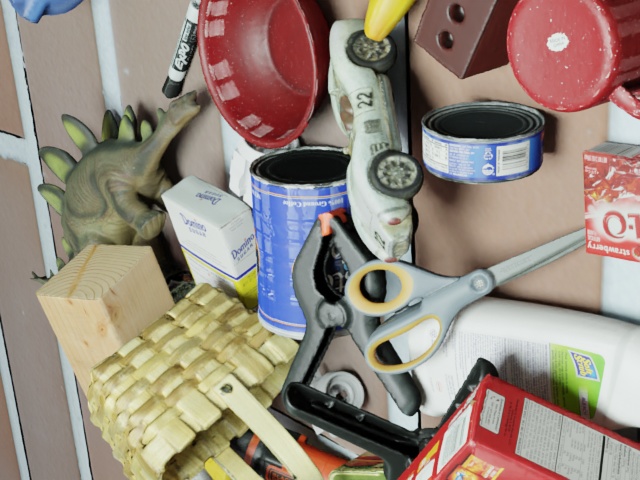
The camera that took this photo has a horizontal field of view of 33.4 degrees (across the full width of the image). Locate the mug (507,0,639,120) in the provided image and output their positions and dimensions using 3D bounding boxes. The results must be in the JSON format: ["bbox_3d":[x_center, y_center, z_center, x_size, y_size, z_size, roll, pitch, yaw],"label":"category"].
[{"bbox_3d":[0.177,-0.116,0.655,0.117,0.081,0.093,56,141,17],"label":"mug"}]

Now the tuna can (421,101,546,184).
[{"bbox_3d":[0.115,-0.069,0.750,0.086,0.085,0.034,22,125,44],"label":"tuna can"}]

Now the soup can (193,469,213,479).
[{"bbox_3d":[-0.161,0.290,1.272,0.102,0.068,0.069,58,141,12],"label":"soup can"}]

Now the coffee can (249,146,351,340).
[{"bbox_3d":[-0.006,0.001,0.917,0.103,0.102,0.140,22,122,44],"label":"coffee can"}]

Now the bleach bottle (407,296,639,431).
[{"bbox_3d":[0.178,0.100,0.774,0.251,0.067,0.102,8,113,47],"label":"bleach bottle"}]

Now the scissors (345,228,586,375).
[{"bbox_3d":[0.100,0.020,0.783,0.202,0.016,0.096,-42,82,19],"label":"scissors"}]

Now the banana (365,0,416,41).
[{"bbox_3d":[0.080,-0.221,0.741,0.037,0.069,0.198,32,144,-3],"label":"banana"}]

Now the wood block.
[{"bbox_3d":[-0.192,0.116,1.086,0.090,0.090,0.206,2,125,33],"label":"wood block"}]

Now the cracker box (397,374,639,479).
[{"bbox_3d":[0.170,0.199,0.743,0.213,0.072,0.164,25,135,-2],"label":"cracker box"}]

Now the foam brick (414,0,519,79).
[{"bbox_3d":[0.111,-0.161,0.740,0.053,0.051,0.078,46,137,28],"label":"foam brick"}]

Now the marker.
[{"bbox_3d":[-0.134,-0.185,1.054,0.020,0.020,0.121,51,139,21],"label":"marker"}]

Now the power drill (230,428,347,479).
[{"bbox_3d":[-0.057,0.269,1.102,0.184,0.057,0.188,20,129,17],"label":"power drill"}]

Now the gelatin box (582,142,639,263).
[{"bbox_3d":[0.216,-0.022,0.695,0.089,0.030,0.073,14,117,47],"label":"gelatin box"}]

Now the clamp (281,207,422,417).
[{"bbox_3d":[0.009,0.063,0.851,0.120,0.039,0.171,-12,92,22],"label":"clamp"}]

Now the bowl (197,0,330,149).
[{"bbox_3d":[-0.038,-0.163,0.916,0.162,0.055,0.162,25,125,42],"label":"bowl"}]

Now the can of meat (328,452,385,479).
[{"bbox_3d":[0.070,0.210,0.939,0.102,0.083,0.057,-16,94,53],"label":"can of meat"}]

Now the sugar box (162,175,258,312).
[{"bbox_3d":[-0.088,0.028,1.038,0.093,0.048,0.176,29,144,39],"label":"sugar box"}]

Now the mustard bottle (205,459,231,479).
[{"bbox_3d":[-0.141,0.185,1.205,0.192,0.058,0.096,43,134,30],"label":"mustard bottle"}]

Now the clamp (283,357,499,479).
[{"bbox_3d":[0.091,0.160,0.818,0.165,0.036,0.209,-16,132,30],"label":"clamp"}]

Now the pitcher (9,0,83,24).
[{"bbox_3d":[-0.219,-0.320,1.018,0.243,0.144,0.149,-11,111,49],"label":"pitcher"}]
